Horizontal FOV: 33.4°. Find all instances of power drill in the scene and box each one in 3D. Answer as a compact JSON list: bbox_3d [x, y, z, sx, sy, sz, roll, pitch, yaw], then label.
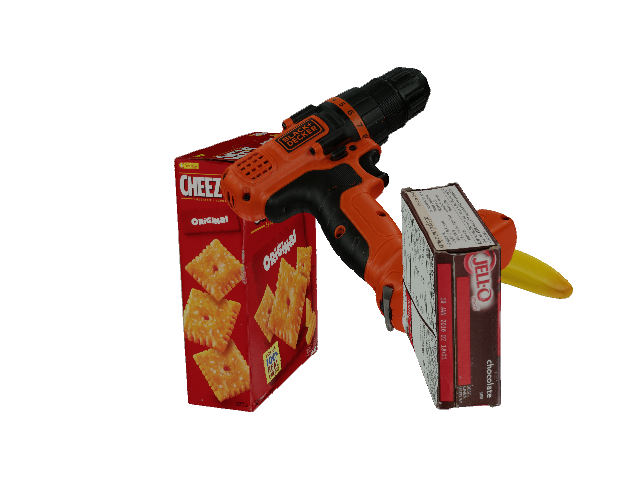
[{"bbox_3d":[0.049,-0.036,0.759,0.184,0.057,0.188,-35,54,-17],"label":"power drill"}]

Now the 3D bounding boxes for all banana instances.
[{"bbox_3d":[0.158,0.026,1.092,0.198,0.037,0.069,8,36,11],"label":"banana"}]

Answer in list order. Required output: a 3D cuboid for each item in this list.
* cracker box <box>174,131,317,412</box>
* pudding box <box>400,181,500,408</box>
[{"bbox_3d":[-0.058,0.021,0.942,0.072,0.214,0.164,5,15,20],"label":"cracker box"},{"bbox_3d":[0.070,0.027,0.584,0.039,0.090,0.113,-4,20,-5],"label":"pudding box"}]
